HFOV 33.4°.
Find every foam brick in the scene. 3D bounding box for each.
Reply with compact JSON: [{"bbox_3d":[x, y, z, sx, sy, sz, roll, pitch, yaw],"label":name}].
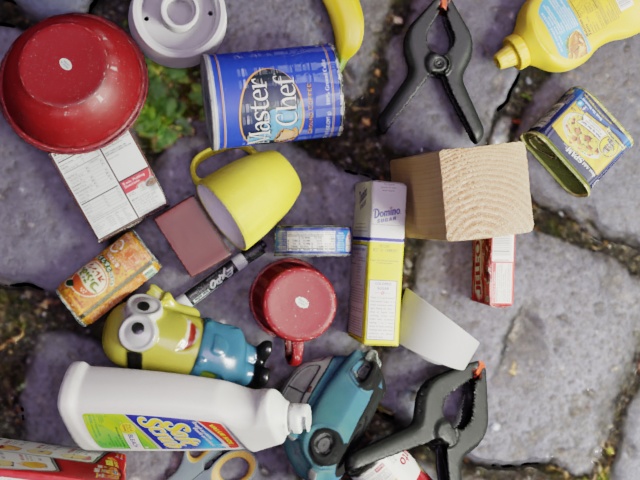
[{"bbox_3d":[-0.139,-0.004,1.161,0.051,0.053,0.078,-33,95,-7],"label":"foam brick"}]

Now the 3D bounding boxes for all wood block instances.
[{"bbox_3d":[0.144,-0.049,1.127,0.090,0.206,0.091,-7,92,-9],"label":"wood block"}]

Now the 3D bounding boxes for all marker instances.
[{"bbox_3d":[-0.110,0.039,1.183,0.121,0.020,0.020,-37,97,-6],"label":"marker"}]

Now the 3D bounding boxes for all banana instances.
[{"bbox_3d":[-0.004,-0.282,1.184,0.069,0.037,0.198,-32,96,-9],"label":"banana"}]

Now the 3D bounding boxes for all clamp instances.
[{"bbox_3d":[0.140,-0.189,1.208,0.120,0.039,0.171,14,89,-11],"label":"clamp"},{"bbox_3d":[0.137,0.227,1.179,0.164,0.036,0.209,47,58,-10],"label":"clamp"}]

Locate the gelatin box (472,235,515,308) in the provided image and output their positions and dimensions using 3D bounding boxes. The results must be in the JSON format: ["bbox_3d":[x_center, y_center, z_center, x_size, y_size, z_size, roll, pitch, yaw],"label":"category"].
[{"bbox_3d":[0.194,0.029,1.204,0.030,0.073,0.089,1,92,-8],"label":"gelatin box"}]

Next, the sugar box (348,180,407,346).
[{"bbox_3d":[0.063,0.024,1.173,0.048,0.093,0.176,5,91,-10],"label":"sugar box"}]

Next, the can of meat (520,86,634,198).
[{"bbox_3d":[0.296,-0.114,1.226,0.084,0.057,0.102,-45,98,-8],"label":"can of meat"}]

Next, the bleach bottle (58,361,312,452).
[{"bbox_3d":[-0.135,0.177,1.105,0.251,0.068,0.102,0,136,11],"label":"bleach bottle"}]

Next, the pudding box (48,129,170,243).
[{"bbox_3d":[-0.227,-0.066,1.153,0.090,0.039,0.113,-29,93,-7],"label":"pudding box"}]

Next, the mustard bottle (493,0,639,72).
[{"bbox_3d":[0.283,-0.247,1.219,0.191,0.058,0.096,-29,95,-8],"label":"mustard bottle"}]

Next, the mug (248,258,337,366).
[{"bbox_3d":[-0.028,0.079,1.166,0.093,0.081,0.117,3,91,-10],"label":"mug"}]

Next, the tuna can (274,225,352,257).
[{"bbox_3d":[-0.008,0.001,1.165,0.086,0.086,0.034,0,89,-9],"label":"tuna can"}]

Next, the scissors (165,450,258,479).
[{"bbox_3d":[-0.149,0.282,1.185,0.096,0.016,0.201,39,86,-8],"label":"scissors"}]

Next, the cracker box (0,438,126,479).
[{"bbox_3d":[-0.308,0.251,1.084,0.213,0.164,0.072,9,88,-9],"label":"cracker box"}]

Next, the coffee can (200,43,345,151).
[{"bbox_3d":[-0.053,-0.154,1.146,0.140,0.103,0.103,-7,92,-9],"label":"coffee can"}]

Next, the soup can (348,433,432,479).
[{"bbox_3d":[0.088,0.276,1.196,0.068,0.068,0.102,-42,97,-6],"label":"soup can"}]

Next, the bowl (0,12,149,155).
[{"bbox_3d":[-0.263,-0.173,1.116,0.162,0.055,0.162,0,78,-2],"label":"bowl"}]
